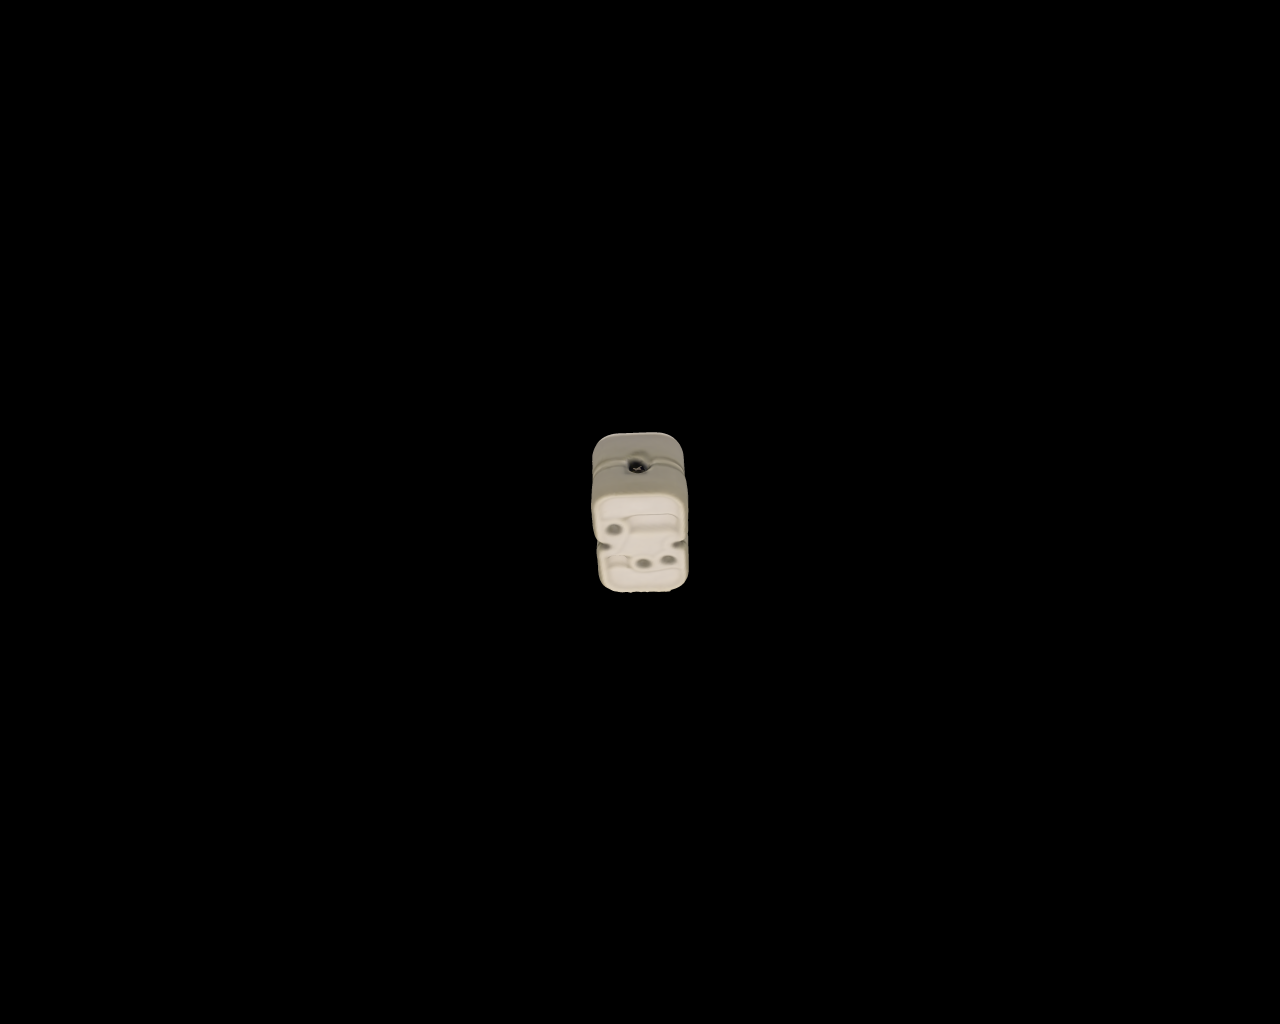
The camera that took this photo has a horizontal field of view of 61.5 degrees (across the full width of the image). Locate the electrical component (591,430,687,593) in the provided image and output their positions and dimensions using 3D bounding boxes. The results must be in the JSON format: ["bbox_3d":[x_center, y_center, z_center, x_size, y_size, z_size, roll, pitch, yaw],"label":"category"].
[{"bbox_3d":[0.001,-0.003,0.650,0.054,0.059,0.095,-2,-40,2],"label":"electrical component"}]
